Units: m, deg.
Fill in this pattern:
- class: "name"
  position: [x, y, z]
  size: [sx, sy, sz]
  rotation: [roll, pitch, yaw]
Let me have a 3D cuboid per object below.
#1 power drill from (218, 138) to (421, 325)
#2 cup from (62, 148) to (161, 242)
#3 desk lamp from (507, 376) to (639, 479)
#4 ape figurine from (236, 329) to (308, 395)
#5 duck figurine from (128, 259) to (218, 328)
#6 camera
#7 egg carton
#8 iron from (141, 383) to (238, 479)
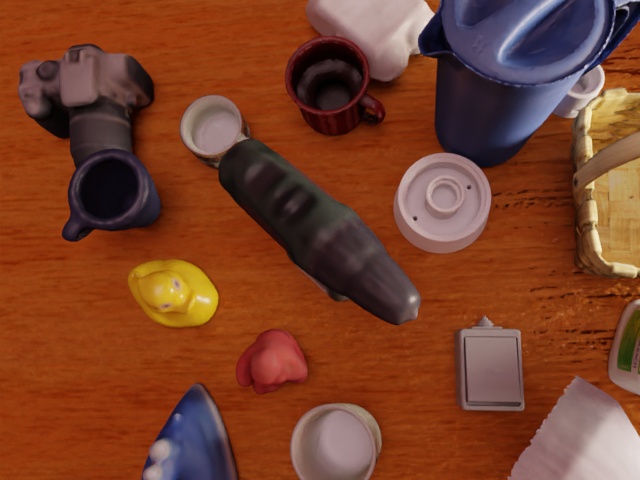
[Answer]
- class: "power drill"
  position: [0.005, 0.002, 0.560]
  size: [0.229, 0.208, 0.075]
  rotation: [41, 87, 13]
- class: "cup"
  position: [-0.231, -0.037, 0.655]
  size: [0.091, 0.095, 0.118]
  rotation: [41, 86, 13]
- class: "desk lamp"
  position: [0.250, 0.214, 0.487]
  size: [0.203, 0.213, 0.118]
  rotation: [35, 85, 12]
- class: "ape figurine"
  position: [-0.052, 0.131, 0.602]
  size: [0.077, 0.092, 0.076]
  rotation: [14, 81, 10]
- class: "duck figurine"
  position: [-0.172, 0.056, 0.634]
  size: [0.104, 0.086, 0.077]
  rotation: [23, 83, 11]
- class: "camera"
  position: [-0.281, -0.150, 0.679]
  size: [0.143, 0.101, 0.137]
  rotation: [-7, 78, 6]
- class: "egg carton"
  position: [0.059, -0.260, 0.676]
  size: [0.150, 0.069, 0.107]
  rotation: [43, 87, 13]
- class: "iron"
  position: [-0.150, 0.276, 0.560]
  size: [0.118, 0.141, 0.258]
  rotation: [-1, 79, 7]
